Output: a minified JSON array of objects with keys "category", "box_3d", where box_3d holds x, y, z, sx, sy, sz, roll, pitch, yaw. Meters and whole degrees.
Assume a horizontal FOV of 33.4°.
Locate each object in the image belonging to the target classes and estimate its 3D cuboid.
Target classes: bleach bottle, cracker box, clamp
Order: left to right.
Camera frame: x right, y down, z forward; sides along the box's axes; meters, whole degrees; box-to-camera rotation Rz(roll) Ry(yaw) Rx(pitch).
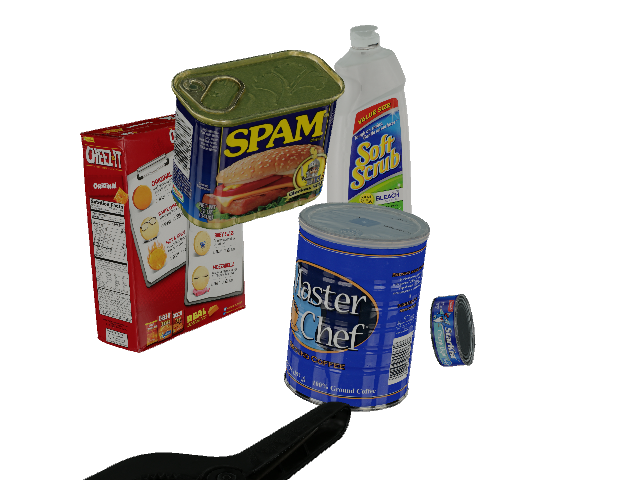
[{"category":"cracker box","box_3d":[-0.155,-0.015,1.077,0.072,0.214,0.163,9,19,35]},{"category":"clamp","box_3d":[-0.048,0.137,0.573,0.209,0.036,0.165,-1,19,-13]},{"category":"bleach bottle","box_3d":[0.047,-0.110,1.181,0.102,0.251,0.068,-10,25,-11]}]

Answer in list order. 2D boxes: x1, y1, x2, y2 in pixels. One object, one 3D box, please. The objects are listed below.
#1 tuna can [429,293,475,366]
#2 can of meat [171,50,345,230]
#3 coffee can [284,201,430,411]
[{"category":"tuna can","box_3d":[0.158,0.108,1.276,0.034,0.086,0.086,-7,-3,21]},{"category":"can of meat","box_3d":[-0.041,-0.061,0.656,0.101,0.084,0.057,-17,46,-28]},{"category":"coffee can","box_3d":[0.028,0.050,0.849,0.103,0.140,0.103,5,17,-2]}]
